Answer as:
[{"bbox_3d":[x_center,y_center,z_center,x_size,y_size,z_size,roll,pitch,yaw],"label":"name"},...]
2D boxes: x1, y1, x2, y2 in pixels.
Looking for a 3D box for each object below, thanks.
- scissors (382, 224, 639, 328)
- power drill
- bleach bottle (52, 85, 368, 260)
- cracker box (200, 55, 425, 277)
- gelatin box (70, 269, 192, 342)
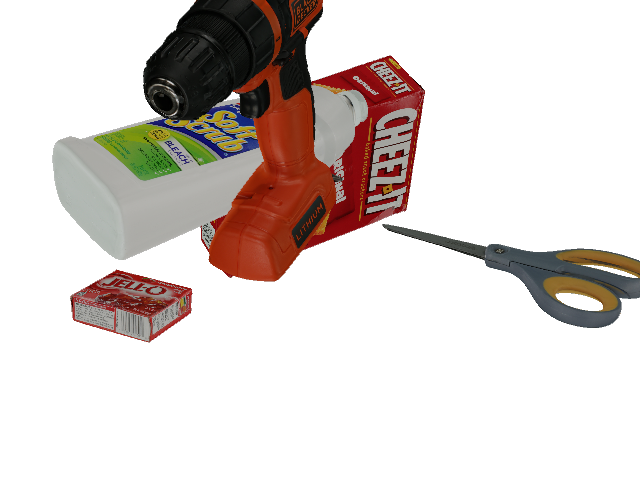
[{"bbox_3d":[0.130,0.022,0.751,0.202,0.016,0.096,7,30,17],"label":"scissors"},{"bbox_3d":[-0.038,-0.069,0.626,0.057,0.188,0.184,17,43,19],"label":"power drill"},{"bbox_3d":[-0.071,-0.071,0.826,0.250,0.068,0.103,-25,50,-32],"label":"bleach bottle"},{"bbox_3d":[-0.010,-0.069,1.037,0.213,0.164,0.072,-21,51,-22],"label":"cracker box"},{"bbox_3d":[-0.177,0.059,1.000,0.089,0.030,0.073,13,23,22],"label":"gelatin box"}]
